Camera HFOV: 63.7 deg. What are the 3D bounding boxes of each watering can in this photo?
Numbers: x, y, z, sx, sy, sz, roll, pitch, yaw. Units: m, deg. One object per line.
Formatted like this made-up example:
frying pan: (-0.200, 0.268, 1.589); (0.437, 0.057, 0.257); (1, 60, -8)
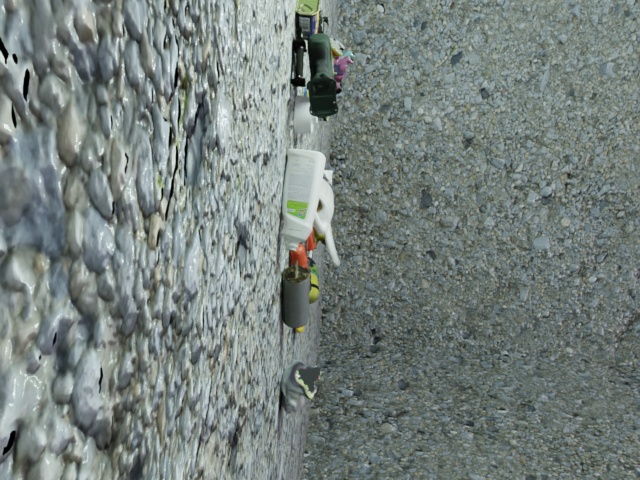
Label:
watering can: (0.006, -0.091, 1.810); (0.103, 0.341, 0.229); (-15, 29, 15)

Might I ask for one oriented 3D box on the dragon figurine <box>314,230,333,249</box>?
dragon figurine: (0.002, -0.075, 2.309); (0.122, 0.242, 0.412); (-4, 5, 3)

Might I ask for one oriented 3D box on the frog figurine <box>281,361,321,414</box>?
frog figurine: (-0.083, 0.456, 1.587); (0.122, 0.141, 0.157); (26, -52, -27)
